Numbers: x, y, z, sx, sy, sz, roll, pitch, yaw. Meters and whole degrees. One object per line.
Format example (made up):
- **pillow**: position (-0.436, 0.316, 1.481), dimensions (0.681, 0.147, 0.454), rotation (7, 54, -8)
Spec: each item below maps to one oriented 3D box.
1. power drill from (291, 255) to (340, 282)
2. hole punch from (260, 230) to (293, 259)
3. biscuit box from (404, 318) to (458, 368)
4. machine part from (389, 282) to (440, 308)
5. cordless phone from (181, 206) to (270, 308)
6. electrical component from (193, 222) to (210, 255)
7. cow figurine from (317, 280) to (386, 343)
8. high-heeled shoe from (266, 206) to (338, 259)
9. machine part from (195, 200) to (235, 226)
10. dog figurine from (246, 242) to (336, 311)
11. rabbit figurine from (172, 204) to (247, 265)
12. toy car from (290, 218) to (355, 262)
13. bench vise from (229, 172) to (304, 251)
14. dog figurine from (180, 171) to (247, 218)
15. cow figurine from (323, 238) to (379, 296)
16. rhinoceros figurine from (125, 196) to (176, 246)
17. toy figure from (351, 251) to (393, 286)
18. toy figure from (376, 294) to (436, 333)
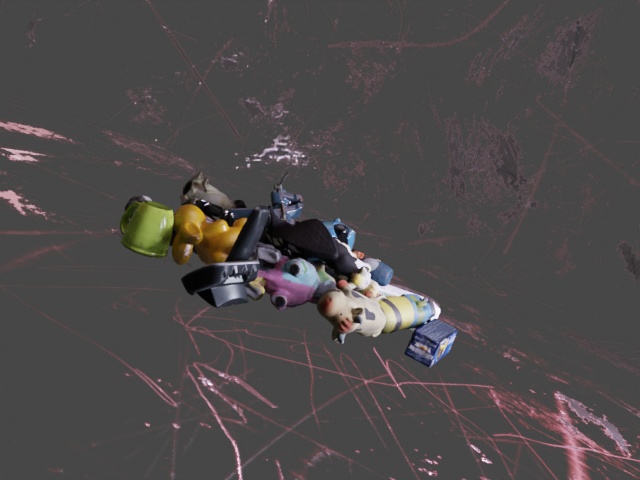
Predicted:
- **power drill**: position (0.020, 0.083, 1.413), dimensions (0.232, 0.086, 0.207), rotation (18, 17, -12)
- **hole punch**: position (-0.128, 0.048, 1.257), dimensions (0.116, 0.092, 0.142), rotation (55, 15, 13)
- **biscuit box**: position (0.245, 0.219, 1.162), dimensions (0.063, 0.059, 0.202), rotation (25, 9, 23)
- **machine part**: position (0.235, 0.171, 1.449), dimensions (0.179, 0.056, 0.179), rotation (20, 9, -3)
- **cordless phone**: position (-0.153, 0.021, 0.964), dimensions (0.089, 0.184, 0.146), rotation (30, 10, 21)
- **electrical component**: position (-0.259, -0.001, 1.256), dimensions (0.134, 0.058, 0.115), rotation (29, 13, 38)
- **cow figurine**: position (0.062, 0.145, 1.050), dimensions (0.194, 0.085, 0.127), rotation (28, 20, -49)
- **high-heeled shoe**: position (-0.038, 0.014, 1.154), dimensions (0.249, 0.086, 0.145), rotation (38, -23, 39)
- **machine part**: position (-0.286, -0.077, 1.478), dimensions (0.139, 0.039, 0.084), rotation (26, -4, 44)
- **dog figurine**: position (-0.060, 0.080, 1.122), dimensions (0.192, 0.108, 0.219), rotation (23, 4, 22)
- **rabbit figurine**: position (-0.243, -0.003, 1.123), dimensions (0.173, 0.122, 0.162), rotation (40, 33, 5)
- **toy car**: position (-0.003, -0.004, 1.326), dimensions (0.162, 0.109, 0.103), rotation (0, 31, -22)
- **bench vise**: position (-0.163, -0.070, 1.554), dimensions (0.241, 0.223, 0.129), rotation (-2, -16, -15)
- **dog figurine**: position (-0.336, -0.118, 1.721), dimensions (0.190, 0.121, 0.173), rotation (33, 3, -37)
- **cow figurine**: position (0.062, 0.059, 1.185), dimensions (0.168, 0.068, 0.098), rotation (45, 4, 37)
- **rhinoceros figurine**: position (-0.372, -0.049, 1.212), dimensions (0.191, 0.073, 0.112), rotation (27, 11, 27)
- **toy figure**: position (0.095, 0.061, 1.262), dimensions (0.155, 0.057, 0.064), rotation (21, 29, 24)
- **toy figure**: position (0.182, 0.162, 1.198), dimensions (0.180, 0.082, 0.089), rotation (5, 13, -30)
